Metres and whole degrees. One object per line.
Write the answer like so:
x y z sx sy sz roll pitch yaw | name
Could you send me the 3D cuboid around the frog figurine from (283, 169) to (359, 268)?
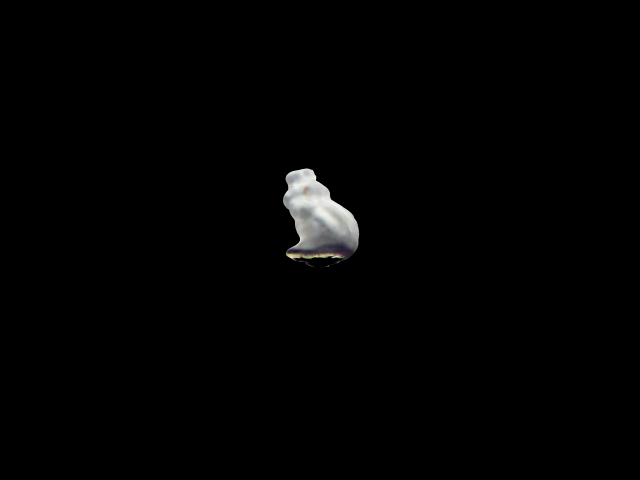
0.003 -0.043 0.850 0.137 0.161 0.122 13 -19 -42 | frog figurine
